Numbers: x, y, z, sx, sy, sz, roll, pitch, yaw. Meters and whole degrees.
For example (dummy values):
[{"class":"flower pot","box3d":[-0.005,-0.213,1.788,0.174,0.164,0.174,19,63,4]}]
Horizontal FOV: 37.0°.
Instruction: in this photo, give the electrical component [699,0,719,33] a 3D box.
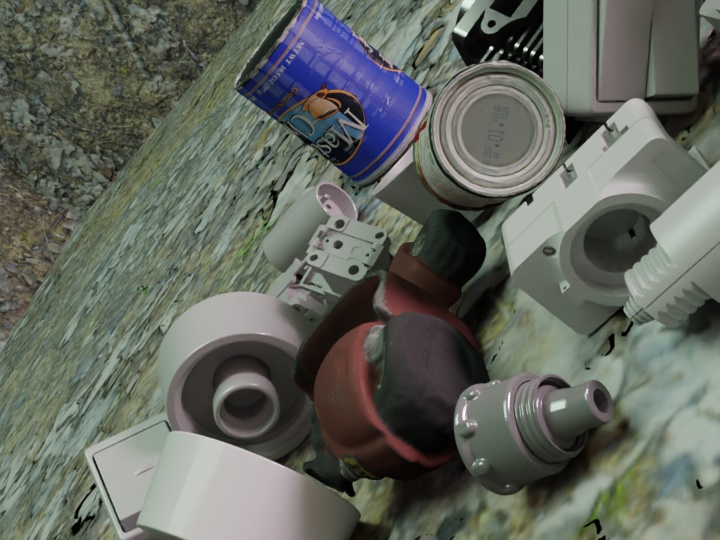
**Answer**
[{"class":"electrical component","box3d":[0.215,-0.141,0.420,0.150,0.062,0.089,-50,18,11]}]

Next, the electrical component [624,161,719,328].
[{"class":"electrical component","box3d":[0.133,-0.008,0.410,0.081,0.043,0.043,-46,19,22]}]

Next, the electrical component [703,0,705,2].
[{"class":"electrical component","box3d":[0.186,-0.134,0.513,0.048,0.048,0.062,-55,10,-4]}]

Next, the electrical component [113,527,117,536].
[{"class":"electrical component","box3d":[-0.144,0.169,0.765,0.078,0.058,0.057,-51,15,9]}]

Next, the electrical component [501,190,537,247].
[{"class":"electrical component","box3d":[0.095,-0.024,0.555,0.061,0.035,0.035,-29,30,58]}]

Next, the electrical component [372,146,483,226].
[{"class":"electrical component","box3d":[0.057,-0.073,0.691,0.099,0.064,0.099,-46,19,22]}]

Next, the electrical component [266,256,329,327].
[{"class":"electrical component","box3d":[-0.045,0.033,0.795,0.081,0.042,0.063,-47,22,21]}]

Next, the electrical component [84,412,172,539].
[{"class":"electrical component","box3d":[-0.136,0.139,0.697,0.062,0.061,0.096,-25,47,-14]}]

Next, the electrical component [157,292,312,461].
[{"class":"electrical component","box3d":[-0.075,0.075,0.687,0.108,0.108,0.060,-49,24,13]}]

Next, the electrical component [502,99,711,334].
[{"class":"electrical component","box3d":[0.112,-0.021,0.478,0.089,0.050,0.055,-46,19,23]}]

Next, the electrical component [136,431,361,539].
[{"class":"electrical component","box3d":[-0.060,0.132,0.544,0.108,0.108,0.060,-19,45,61]}]

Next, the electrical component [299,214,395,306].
[{"class":"electrical component","box3d":[0.000,0.000,0.681,0.081,0.063,0.042,19,69,28]}]

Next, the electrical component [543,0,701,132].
[{"class":"electrical component","box3d":[0.132,-0.111,0.538,0.061,0.062,0.096,-152,60,-72]}]

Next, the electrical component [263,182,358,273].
[{"class":"electrical component","box3d":[-0.039,-0.045,0.919,0.077,0.044,0.079,-42,21,33]}]

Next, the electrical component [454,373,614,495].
[{"class":"electrical component","box3d":[0.072,0.062,0.435,0.062,0.048,0.048,-29,29,40]}]
